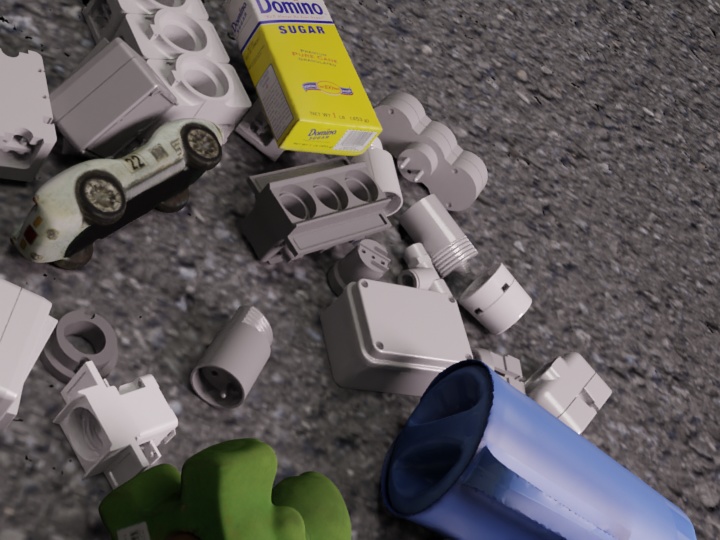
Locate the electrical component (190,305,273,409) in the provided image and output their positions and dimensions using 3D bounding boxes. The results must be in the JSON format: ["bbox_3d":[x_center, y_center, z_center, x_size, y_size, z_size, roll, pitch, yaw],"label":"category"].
[{"bbox_3d":[-0.091,0.062,0.812,0.043,0.043,0.081,38,40,-9],"label":"electrical component"}]

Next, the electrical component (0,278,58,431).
[{"bbox_3d":[-0.236,0.050,0.685,0.061,0.062,0.096,27,43,-20],"label":"electrical component"}]

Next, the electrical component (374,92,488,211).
[{"bbox_3d":[0.061,-0.112,1.080,0.138,0.052,0.073,43,40,-3],"label":"electrical component"}]

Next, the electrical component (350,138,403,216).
[{"bbox_3d":[0.012,-0.094,1.030,0.043,0.043,0.081,12,50,-33],"label":"electrical component"}]

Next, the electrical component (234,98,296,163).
[{"bbox_3d":[-0.067,-0.147,1.002,0.056,0.050,0.089,38,40,-7],"label":"electrical component"}]

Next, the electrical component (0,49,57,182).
[{"bbox_3d":[-0.266,-0.115,0.803,0.050,0.056,0.089,6,54,-37],"label":"electrical component"}]

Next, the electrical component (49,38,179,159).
[{"bbox_3d":[-0.203,-0.129,0.844,0.061,0.096,0.062,50,1,6],"label":"electrical component"}]

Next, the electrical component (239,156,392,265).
[{"bbox_3d":[-0.040,-0.050,0.933,0.121,0.063,0.078,-19,71,-47],"label":"electrical component"}]

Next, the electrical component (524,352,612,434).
[{"bbox_3d":[0.181,0.119,0.986,0.059,0.054,0.095,49,40,5],"label":"electrical component"}]

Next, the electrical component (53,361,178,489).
[{"bbox_3d":[-0.162,0.102,0.721,0.064,0.042,0.081,-16,68,-50],"label":"electrical component"}]

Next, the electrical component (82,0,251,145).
[{"bbox_3d":[-0.168,-0.188,0.942,0.089,0.062,0.150,-7,62,-43],"label":"electrical component"}]

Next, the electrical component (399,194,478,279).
[{"bbox_3d":[0.078,-0.028,1.030,0.043,0.043,0.081,-25,75,-48],"label":"electrical component"}]

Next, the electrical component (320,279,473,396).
[{"bbox_3d":[0.032,0.058,0.909,0.113,0.057,0.078,11,51,-34],"label":"electrical component"}]

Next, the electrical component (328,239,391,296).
[{"bbox_3d":[0.000,0.000,0.939,0.040,0.046,0.040,23,45,-25],"label":"electrical component"}]

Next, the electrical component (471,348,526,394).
[{"bbox_3d":[0.113,0.097,0.954,0.055,0.048,0.066,25,43,-33],"label":"electrical component"}]

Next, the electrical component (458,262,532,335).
[{"bbox_3d":[0.129,0.028,1.019,0.047,0.055,0.055,47,40,-5],"label":"electrical component"}]
